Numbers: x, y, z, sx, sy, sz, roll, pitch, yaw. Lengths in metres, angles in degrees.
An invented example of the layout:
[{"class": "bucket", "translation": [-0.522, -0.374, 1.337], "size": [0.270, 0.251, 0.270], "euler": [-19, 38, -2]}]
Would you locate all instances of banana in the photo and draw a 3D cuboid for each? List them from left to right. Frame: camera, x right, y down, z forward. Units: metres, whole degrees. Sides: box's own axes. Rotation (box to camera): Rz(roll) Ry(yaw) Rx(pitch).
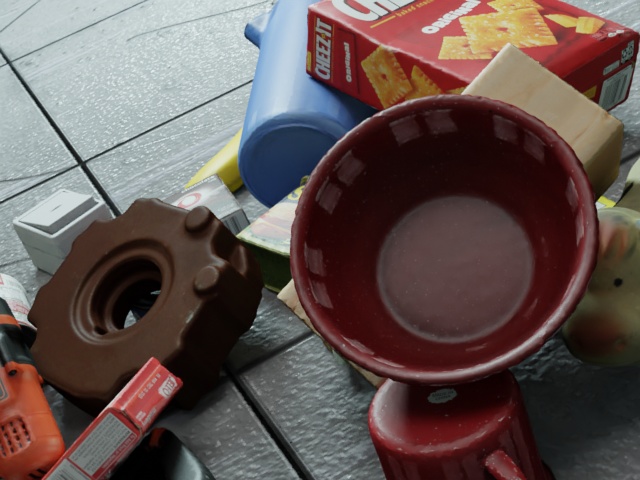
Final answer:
[{"class": "banana", "translation": [-0.080, -0.087, 1.035], "size": [0.070, 0.037, 0.197], "euler": [2, 37, 34]}]

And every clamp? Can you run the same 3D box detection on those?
[{"class": "clamp", "translation": [-0.095, 0.180, 0.603], "size": [0.165, 0.036, 0.210], "euler": [-18, 27, 21]}]

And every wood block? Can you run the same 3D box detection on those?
[{"class": "wood block", "translation": [0.083, -0.003, 0.654], "size": [0.090, 0.090, 0.206], "euler": [41, 85, 22]}]

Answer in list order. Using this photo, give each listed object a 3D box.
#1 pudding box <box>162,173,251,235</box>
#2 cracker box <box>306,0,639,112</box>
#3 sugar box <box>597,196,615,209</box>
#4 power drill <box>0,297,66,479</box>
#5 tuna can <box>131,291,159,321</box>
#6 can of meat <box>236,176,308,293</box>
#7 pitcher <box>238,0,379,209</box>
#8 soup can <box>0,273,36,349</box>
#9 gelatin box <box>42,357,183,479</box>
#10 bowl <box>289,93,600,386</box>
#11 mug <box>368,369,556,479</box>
[{"class": "pudding box", "translation": [-0.122, -0.006, 0.926], "size": [0.113, 0.039, 0.090], "euler": [-26, 30, -8]}, {"class": "cracker box", "translation": [0.119, -0.151, 0.854], "size": [0.163, 0.072, 0.214], "euler": [-31, 49, -34]}, {"class": "sugar box", "translation": [0.133, -0.016, 0.781], "size": [0.093, 0.048, 0.176], "euler": [-29, 28, -11]}, {"class": "power drill", "translation": [-0.283, 0.114, 0.729], "size": [0.187, 0.057, 0.184], "euler": [-31, 65, 1]}, {"class": "tuna can", "translation": [-0.110, 0.041, 0.848], "size": [0.086, 0.034, 0.086], "euler": [-16, 30, 9]}, {"class": "can of meat", "translation": [-0.006, 0.001, 0.828], "size": [0.083, 0.057, 0.102], "euler": [-40, 34, -25]}, {"class": "pitcher", "translation": [0.007, -0.127, 0.973], "size": [0.149, 0.145, 0.242], "euler": [-22, 31, 22]}, {"class": "soup can", "translation": [-0.257, 0.075, 0.850], "size": [0.068, 0.068, 0.102], "euler": [-27, 30, -11]}, {"class": "gelatin box", "translation": [-0.131, 0.124, 0.672], "size": [0.089, 0.030, 0.073], "euler": [-47, 2, 21]}, {"class": "bowl", "translation": [0.068, 0.005, 0.571], "size": [0.162, 0.055, 0.162], "euler": [-6, 67, 15]}, {"class": "mug", "translation": [0.079, 0.118, 0.558], "size": [0.093, 0.081, 0.117], "euler": [-28, 31, -13]}]
